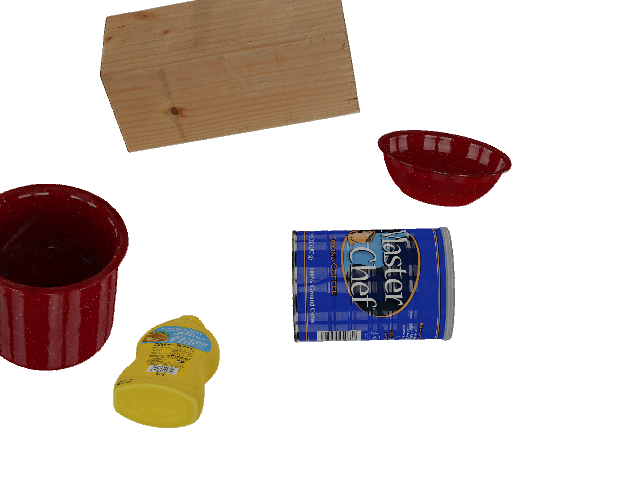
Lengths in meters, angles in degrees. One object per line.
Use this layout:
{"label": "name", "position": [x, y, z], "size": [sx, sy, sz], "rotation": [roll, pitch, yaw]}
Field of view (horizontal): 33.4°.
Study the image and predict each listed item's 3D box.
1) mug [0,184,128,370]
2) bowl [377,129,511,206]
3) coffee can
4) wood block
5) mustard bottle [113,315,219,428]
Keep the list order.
{"label": "mug", "position": [-0.175, 0.031, 0.648], "size": [0.093, 0.082, 0.117], "rotation": [37, 48, 23]}
{"label": "bowl", "position": [0.144, -0.083, 1.284], "size": [0.162, 0.055, 0.162], "rotation": [7, 23, -3]}
{"label": "coffee can", "position": [0.046, 0.040, 0.966], "size": [0.140, 0.103, 0.103], "rotation": [-1, 0, 1]}
{"label": "wood block", "position": [-0.077, -0.153, 0.927], "size": [0.206, 0.090, 0.091], "rotation": [-9, -45, 4]}
{"label": "mustard bottle", "position": [-0.167, 0.139, 1.227], "size": [0.096, 0.058, 0.191], "rotation": [6, 25, 4]}
